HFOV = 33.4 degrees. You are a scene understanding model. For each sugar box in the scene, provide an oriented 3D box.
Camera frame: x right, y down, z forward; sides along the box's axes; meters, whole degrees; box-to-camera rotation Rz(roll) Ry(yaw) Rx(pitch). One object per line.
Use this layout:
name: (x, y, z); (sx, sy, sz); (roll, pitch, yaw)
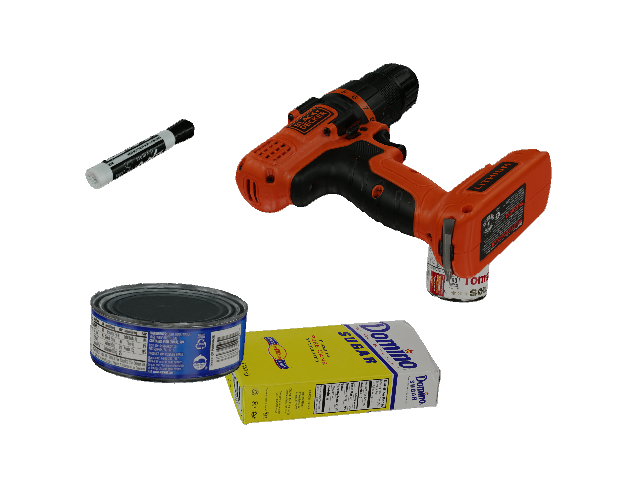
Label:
sugar box: (0.008, 0.113, 0.942); (0.176, 0.048, 0.093); (-6, 27, -14)

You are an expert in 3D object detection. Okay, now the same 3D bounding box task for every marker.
marker: (-0.156, -0.078, 0.943); (0.020, 0.020, 0.120); (0, 27, 43)

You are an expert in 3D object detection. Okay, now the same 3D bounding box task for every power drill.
power drill: (0.062, -0.056, 0.747); (0.188, 0.057, 0.184); (24, 48, 34)

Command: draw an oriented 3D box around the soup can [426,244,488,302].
soup can: (0.152, 0.009, 1.164); (0.068, 0.102, 0.068); (2, 16, -1)

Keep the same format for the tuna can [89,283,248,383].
tuna can: (-0.083, 0.050, 0.587); (0.086, 0.034, 0.086); (4, 11, -1)
